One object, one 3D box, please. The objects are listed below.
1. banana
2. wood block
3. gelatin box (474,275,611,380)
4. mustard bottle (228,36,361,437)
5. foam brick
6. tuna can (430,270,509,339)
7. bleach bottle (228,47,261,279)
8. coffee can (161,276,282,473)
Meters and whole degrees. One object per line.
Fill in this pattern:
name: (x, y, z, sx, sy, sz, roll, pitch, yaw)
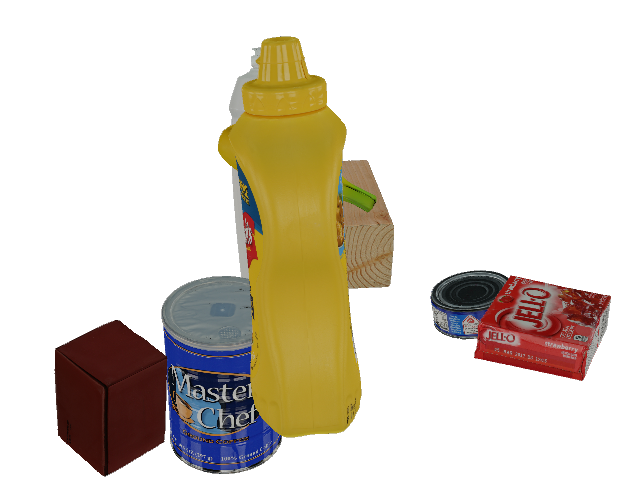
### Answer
banana: (-0.037, -0.057, 0.772, 0.069, 0.037, 0.198, 36, -2, -33)
wood block: (0.034, -0.025, 1.403, 0.090, 0.090, 0.206, -2, 27, -6)
gelatin box: (0.152, 0.057, 0.725, 0.073, 0.030, 0.089, 12, 23, 22)
mustard bottle: (-0.013, -0.005, 0.537, 0.058, 0.192, 0.096, -4, 19, -3)
foam brick: (-0.136, 0.102, 0.695, 0.053, 0.078, 0.051, 31, 40, 32)
tuna can: (0.155, 0.064, 1.076, 0.086, 0.034, 0.086, -10, 24, 4)
bleach bottle: (-0.043, -0.076, 1.125, 0.102, 0.251, 0.068, -7, 13, -18)
coffee can: (-0.084, 0.117, 0.932, 0.103, 0.140, 0.103, 1, 31, -1)
